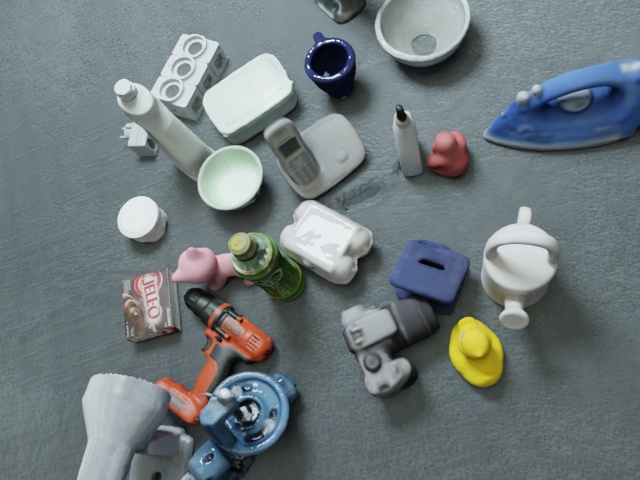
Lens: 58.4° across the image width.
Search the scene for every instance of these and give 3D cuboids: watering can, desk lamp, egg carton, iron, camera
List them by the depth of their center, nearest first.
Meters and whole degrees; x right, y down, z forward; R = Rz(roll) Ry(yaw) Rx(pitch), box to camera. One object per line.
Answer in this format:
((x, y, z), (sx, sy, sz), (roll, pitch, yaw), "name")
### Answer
((0.281, 0.036, 0.801), (0.101, 0.194, 0.173), (-14, 69, 9), "watering can")
((-0.271, 0.308, 0.839), (0.117, 0.214, 0.203), (-1, 72, 14), "desk lamp")
((0.113, 0.146, 0.857), (0.137, 0.101, 0.143), (-26, 67, 5), "camera")
((0.386, -0.218, 0.889), (0.258, 0.142, 0.118), (-11, 69, 10), "iron")
((0.009, 0.003, 0.949), (0.150, 0.069, 0.107), (28, 81, 21), "egg carton")

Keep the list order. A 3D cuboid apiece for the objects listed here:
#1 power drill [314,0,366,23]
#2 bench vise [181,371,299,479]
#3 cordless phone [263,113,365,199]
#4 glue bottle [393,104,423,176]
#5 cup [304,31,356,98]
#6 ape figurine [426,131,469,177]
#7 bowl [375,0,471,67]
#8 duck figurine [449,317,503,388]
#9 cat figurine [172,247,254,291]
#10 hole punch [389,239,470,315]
((0.018, -0.503, 1.042), (0.075, 0.209, 0.229), (-41, 67, -1), "power drill")
((-0.123, 0.278, 0.808), (0.121, 0.220, 0.207), (19, 77, 20), "bench vise")
((-0.011, -0.160, 0.947), (0.147, 0.185, 0.094), (-39, 67, -1), "cordless phone")
((0.137, -0.170, 0.919), (0.037, 0.173, 0.078), (-11, 69, 11), "glue bottle")
((0.021, -0.311, 1.038), (0.091, 0.095, 0.117), (-25, 67, 5), "cup")
((0.208, -0.147, 0.937), (0.078, 0.092, 0.076), (-29, 67, 4), "ape figurine")
((0.186, -0.374, 1.029), (0.167, 0.075, 0.167), (-4, 71, 13), "bowl")
((0.227, 0.160, 0.832), (0.077, 0.086, 0.104), (-19, 68, 8), "duck figurine")
((-0.178, 0.040, 0.958), (0.127, 0.118, 0.067), (-13, 69, 10), "cat figurine")
((0.168, 0.050, 0.881), (0.108, 0.091, 0.101), (18, 77, 19), "hole punch")
